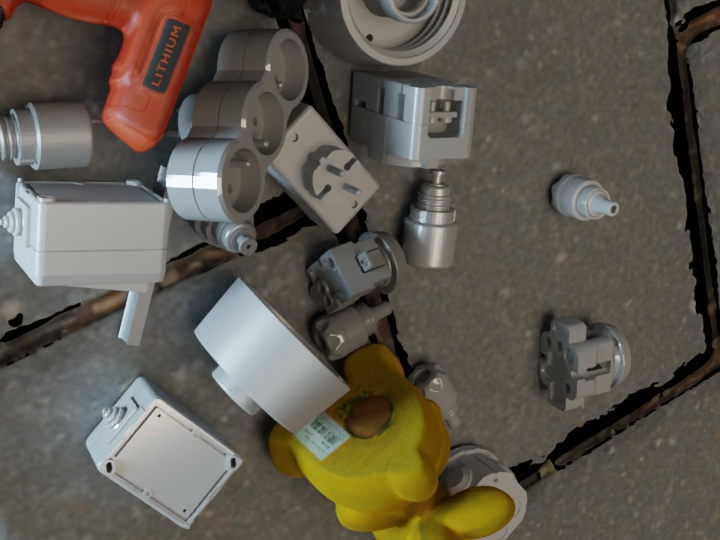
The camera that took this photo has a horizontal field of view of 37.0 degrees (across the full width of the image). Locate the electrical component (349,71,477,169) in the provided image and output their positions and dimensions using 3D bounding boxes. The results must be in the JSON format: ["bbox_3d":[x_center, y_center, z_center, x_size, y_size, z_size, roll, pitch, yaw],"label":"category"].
[{"bbox_3d":[0.034,-0.104,0.740,0.050,0.089,0.055,-6,109,-29],"label":"electrical component"}]

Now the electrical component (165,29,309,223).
[{"bbox_3d":[-0.090,-0.093,0.682,0.052,0.074,0.138,56,46,-51],"label":"electrical component"}]

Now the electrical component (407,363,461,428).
[{"bbox_3d":[0.063,0.104,0.861,0.035,0.035,0.061,-43,125,-11],"label":"electrical component"}]

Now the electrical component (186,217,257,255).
[{"bbox_3d":[-0.089,-0.034,0.703,0.040,0.078,0.040,-18,129,-24],"label":"electrical component"}]

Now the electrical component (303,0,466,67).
[{"bbox_3d":[0.022,-0.188,0.722,0.108,0.060,0.108,-10,111,-27],"label":"electrical component"}]

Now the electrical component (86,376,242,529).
[{"bbox_3d":[-0.140,0.119,0.735,0.096,0.061,0.061,42,83,-26],"label":"electrical component"}]

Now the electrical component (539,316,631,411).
[{"bbox_3d":[0.192,0.076,0.914,0.057,0.058,0.078,-10,111,-25],"label":"electrical component"}]

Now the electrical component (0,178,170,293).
[{"bbox_3d":[-0.173,-0.021,0.663,0.096,0.062,0.061,-2,107,-30],"label":"electrical component"}]

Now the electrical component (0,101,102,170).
[{"bbox_3d":[-0.196,-0.080,0.643,0.078,0.040,0.040,-7,110,-28],"label":"electrical component"}]

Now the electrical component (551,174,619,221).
[{"bbox_3d":[0.183,-0.056,0.860,0.035,0.061,0.035,-10,111,-27],"label":"electrical component"}]

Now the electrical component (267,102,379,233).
[{"bbox_3d":[-0.024,-0.066,0.727,0.047,0.076,0.083,-48,123,-8],"label":"electrical component"}]

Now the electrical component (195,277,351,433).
[{"bbox_3d":[-0.065,0.063,0.731,0.060,0.108,0.108,-45,123,-3],"label":"electrical component"}]

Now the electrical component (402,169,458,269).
[{"bbox_3d":[0.054,-0.036,0.804,0.040,0.040,0.078,-3,108,-30],"label":"electrical component"}]

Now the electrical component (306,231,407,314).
[{"bbox_3d":[0.000,0.000,0.777,0.055,0.066,0.048,-22,81,-31],"label":"electrical component"}]

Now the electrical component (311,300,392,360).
[{"bbox_3d":[-0.004,0.040,0.800,0.061,0.035,0.035,-27,118,-24],"label":"electrical component"}]

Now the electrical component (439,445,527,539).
[{"bbox_3d":[0.095,0.192,0.900,0.080,0.051,0.080,-10,111,-27],"label":"electrical component"}]
